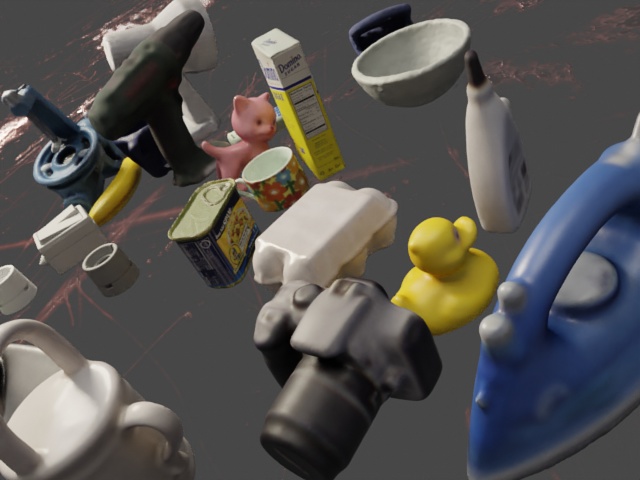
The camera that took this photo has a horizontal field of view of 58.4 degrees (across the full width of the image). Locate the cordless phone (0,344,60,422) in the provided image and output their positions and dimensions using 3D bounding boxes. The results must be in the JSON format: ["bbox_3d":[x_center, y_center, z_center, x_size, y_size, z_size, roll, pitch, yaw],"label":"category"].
[{"bbox_3d":[-0.301,0.121,0.529,0.147,0.185,0.094,-4,42,29],"label":"cordless phone"}]

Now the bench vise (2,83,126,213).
[{"bbox_3d":[-0.426,-0.167,0.941,0.121,0.220,0.207,-28,35,-1],"label":"bench vise"}]

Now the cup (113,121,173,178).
[{"bbox_3d":[-0.270,-0.143,0.919,0.091,0.095,0.117,-22,36,7],"label":"cup"}]

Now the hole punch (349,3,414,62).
[{"bbox_3d":[0.098,-0.337,0.932,0.108,0.091,0.101,-22,36,7],"label":"hole punch"}]

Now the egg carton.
[{"bbox_3d":[0.005,0.002,0.583,0.107,0.070,0.150,18,55,45],"label":"egg carton"}]

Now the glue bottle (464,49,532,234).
[{"bbox_3d":[0.155,-0.091,0.515,0.037,0.173,0.078,3,45,35],"label":"glue bottle"}]

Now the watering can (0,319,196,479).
[{"bbox_3d":[-0.190,0.142,0.423,0.173,0.194,0.100,-27,35,0],"label":"watering can"}]

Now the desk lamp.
[{"bbox_3d":[-0.251,-0.276,0.971,0.203,0.214,0.117,-36,36,-13],"label":"desk lamp"}]

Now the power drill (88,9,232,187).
[{"bbox_3d":[-0.218,-0.197,0.856,0.075,0.209,0.230,15,53,43],"label":"power drill"}]

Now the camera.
[{"bbox_3d":[-0.001,0.100,0.437,0.142,0.101,0.137,7,47,38],"label":"camera"}]

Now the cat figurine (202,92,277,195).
[{"bbox_3d":[-0.104,-0.145,0.796,0.128,0.118,0.067,-35,36,-11],"label":"cat figurine"}]

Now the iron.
[{"bbox_3d":[0.166,0.033,0.379,0.259,0.142,0.118,-43,38,-21],"label":"iron"}]

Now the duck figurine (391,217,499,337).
[{"bbox_3d":[0.098,0.024,0.483,0.105,0.086,0.077,-36,36,-13],"label":"duck figurine"}]

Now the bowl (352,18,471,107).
[{"bbox_3d":[0.133,-0.234,0.794,0.167,0.075,0.167,-17,36,13],"label":"bowl"}]
